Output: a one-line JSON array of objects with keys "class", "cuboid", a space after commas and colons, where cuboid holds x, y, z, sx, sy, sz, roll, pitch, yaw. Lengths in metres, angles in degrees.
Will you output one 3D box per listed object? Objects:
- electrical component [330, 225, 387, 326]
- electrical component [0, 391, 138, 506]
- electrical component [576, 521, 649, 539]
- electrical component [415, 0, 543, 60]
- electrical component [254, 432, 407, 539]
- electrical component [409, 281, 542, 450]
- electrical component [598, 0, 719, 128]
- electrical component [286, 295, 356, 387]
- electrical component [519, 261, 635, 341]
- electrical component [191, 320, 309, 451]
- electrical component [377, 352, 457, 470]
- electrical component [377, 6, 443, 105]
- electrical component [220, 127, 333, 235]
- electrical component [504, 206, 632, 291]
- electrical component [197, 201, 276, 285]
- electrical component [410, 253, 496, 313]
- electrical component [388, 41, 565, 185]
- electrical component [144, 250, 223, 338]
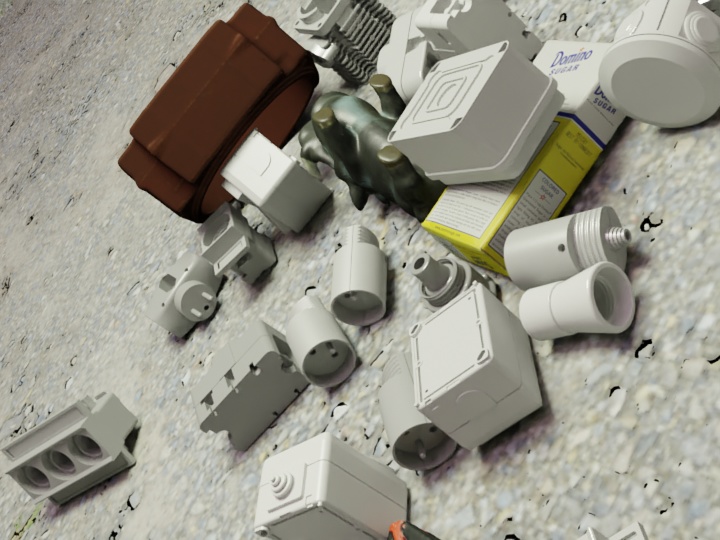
[{"class": "electrical component", "cuboid": [0.000, 0.000, 0.861, 0.043, 0.043, 0.081, -31, 38, 31]}, {"class": "electrical component", "cuboid": [-0.273, 0.168, 1.026, 0.121, 0.078, 0.063, -31, 16, 31]}, {"class": "electrical component", "cuboid": [0.124, 0.191, 0.498, 0.079, 0.063, 0.121, -39, 34, 21]}, {"class": "electrical component", "cuboid": [0.095, -0.193, 0.883, 0.050, 0.089, 0.056, -57, 32, -6]}, {"class": "electrical component", "cuboid": [-0.022, 0.147, 0.696, 0.062, 0.096, 0.061, -29, 38, 32]}, {"class": "electrical component", "cuboid": [0.075, 0.059, 0.697, 0.062, 0.061, 0.096, -38, 27, 23]}, {"class": "electrical component", "cuboid": [0.201, -0.135, 0.703, 0.080, 0.080, 0.051, -9, 47, 48]}, {"class": "electrical component", "cuboid": [-0.036, 0.053, 0.855, 0.043, 0.043, 0.081, -47, 32, 9]}, {"class": "electrical component", "cuboid": [0.133, 0.023, 0.673, 0.065, 0.044, 0.044, -19, 45, 49]}, {"class": "electrical component", "cuboid": [-0.091, 0.092, 0.880, 0.089, 0.050, 0.055, -47, 32, 11]}, {"class": "electrical component", "cuboid": [0.035, 0.091, 0.728, 0.043, 0.043, 0.081, -42, 33, 17]}, {"class": "electrical component", "cuboid": [0.055, -0.181, 0.947, 0.059, 0.054, 0.095, -15, 57, 45]}, {"class": "electrical component", "cuboid": [-0.076, -0.076, 0.992, 0.062, 0.096, 0.061, 40, 92, 28]}, {"class": "electrical component", "cuboid": [0.139, -0.014, 0.697, 0.081, 0.043, 0.043, -15, 48, 44]}, {"class": "electrical component", "cuboid": [-0.115, -0.023, 1.010, 0.042, 0.064, 0.081, -43, 33, 16]}, {"class": "electrical component", "cuboid": [0.062, 0.011, 0.753, 0.048, 0.062, 0.048, -33, 37, 29]}, {"class": "electrical component", "cuboid": [0.080, -0.106, 0.753, 0.078, 0.057, 0.113, -58, 21, -12]}, {"class": "electrical component", "cuboid": [-0.164, 0.027, 1.044, 0.077, 0.043, 0.079, -57, 32, -7]}]
